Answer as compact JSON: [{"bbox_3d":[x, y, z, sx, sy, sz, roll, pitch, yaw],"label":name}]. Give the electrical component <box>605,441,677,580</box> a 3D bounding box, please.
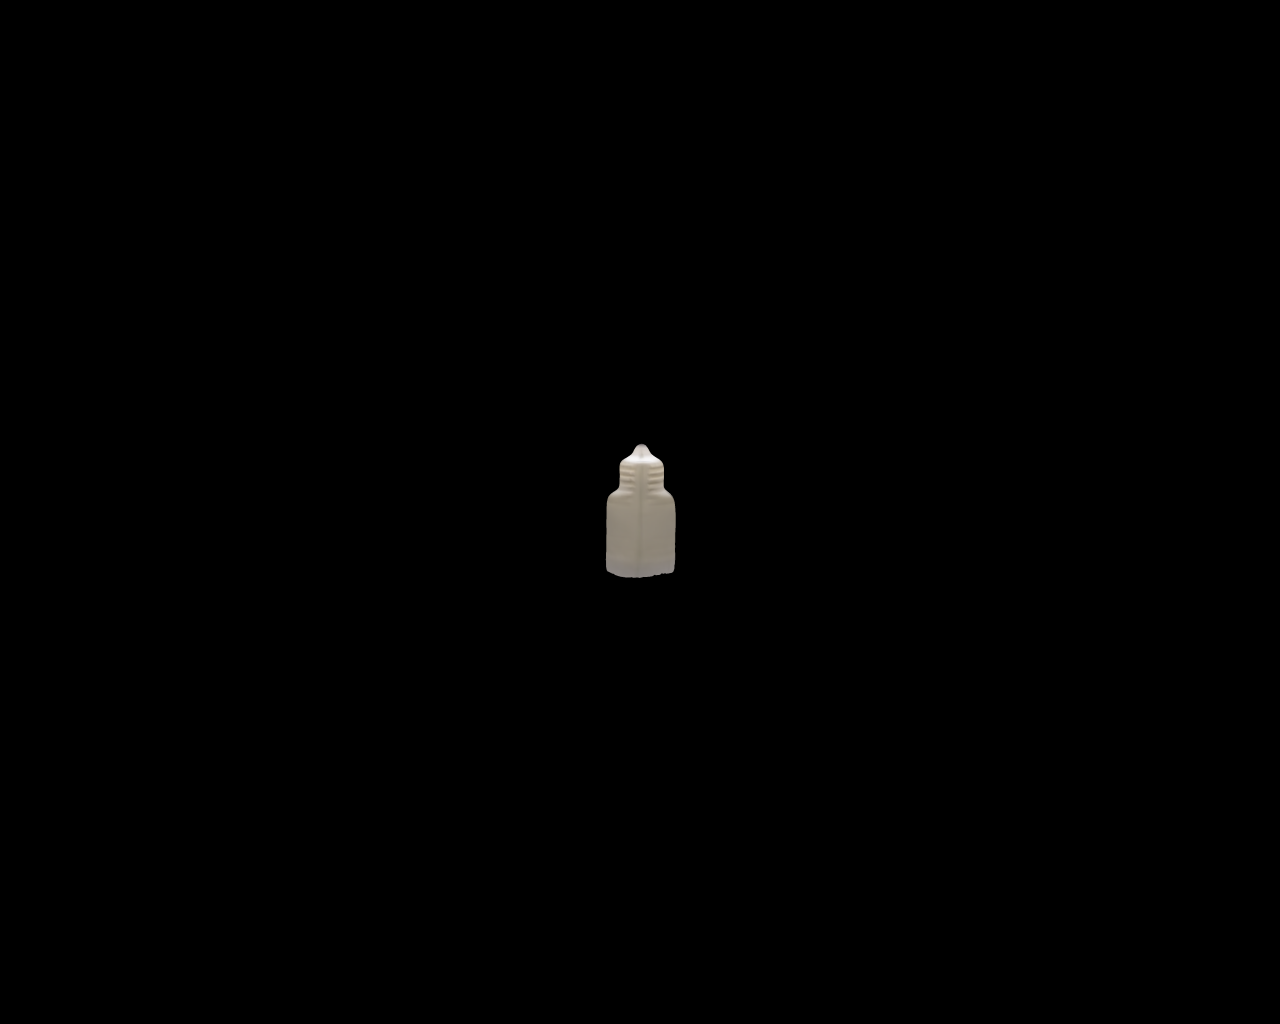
[{"bbox_3d":[0.001,-0.003,0.650,0.043,0.080,0.043,0,8,0],"label":"electrical component"}]
